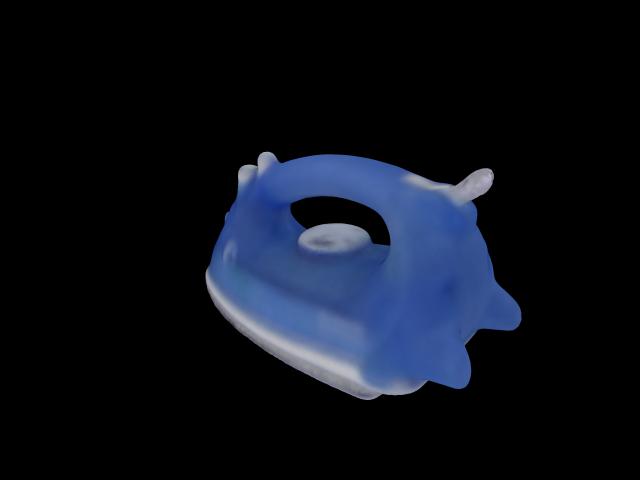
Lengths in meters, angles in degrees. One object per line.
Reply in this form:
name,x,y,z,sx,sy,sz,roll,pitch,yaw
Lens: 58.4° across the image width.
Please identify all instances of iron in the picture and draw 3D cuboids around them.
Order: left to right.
iron,0.004,0.001,0.400,0.257,0.141,0.119,16,27,34
